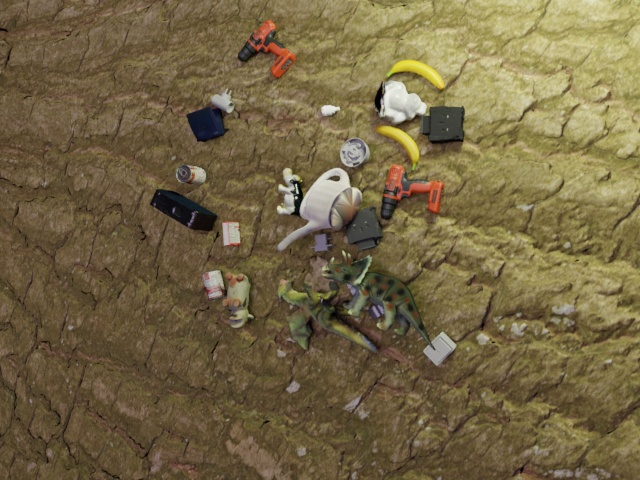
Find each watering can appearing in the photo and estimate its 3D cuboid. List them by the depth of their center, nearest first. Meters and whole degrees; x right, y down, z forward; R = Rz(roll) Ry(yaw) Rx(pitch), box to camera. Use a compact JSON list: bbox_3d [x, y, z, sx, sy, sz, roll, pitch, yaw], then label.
[{"bbox_3d":[0.005,-0.086,1.707,0.226,0.102,0.350,20,75,48],"label":"watering can"}]

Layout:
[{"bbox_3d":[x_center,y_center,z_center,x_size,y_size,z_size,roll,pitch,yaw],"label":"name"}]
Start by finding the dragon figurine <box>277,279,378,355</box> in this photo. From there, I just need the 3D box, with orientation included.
[{"bbox_3d":[-0.006,0.281,1.757,0.415,0.123,0.238,51,123,17],"label":"dragon figurine"}]

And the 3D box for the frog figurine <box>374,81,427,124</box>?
[{"bbox_3d":[0.263,-0.448,1.681,0.159,0.121,0.139,2,80,-14],"label":"frog figurine"}]
